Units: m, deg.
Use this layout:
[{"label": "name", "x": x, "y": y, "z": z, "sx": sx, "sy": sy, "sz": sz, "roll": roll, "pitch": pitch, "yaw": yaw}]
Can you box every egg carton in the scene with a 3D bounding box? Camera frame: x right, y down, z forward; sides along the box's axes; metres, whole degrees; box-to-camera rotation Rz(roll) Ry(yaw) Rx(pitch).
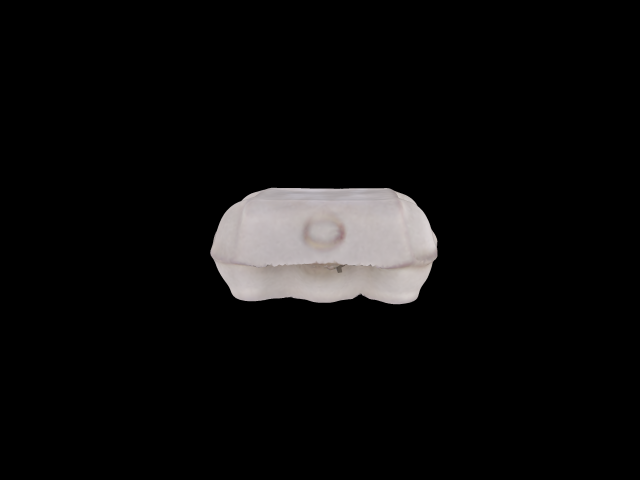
[{"label": "egg carton", "x": 0.004, "y": 0.001, "z": 0.400, "sx": 0.150, "sy": 0.069, "sz": 0.107, "roll": 0, "pitch": 11, "yaw": 3}]
